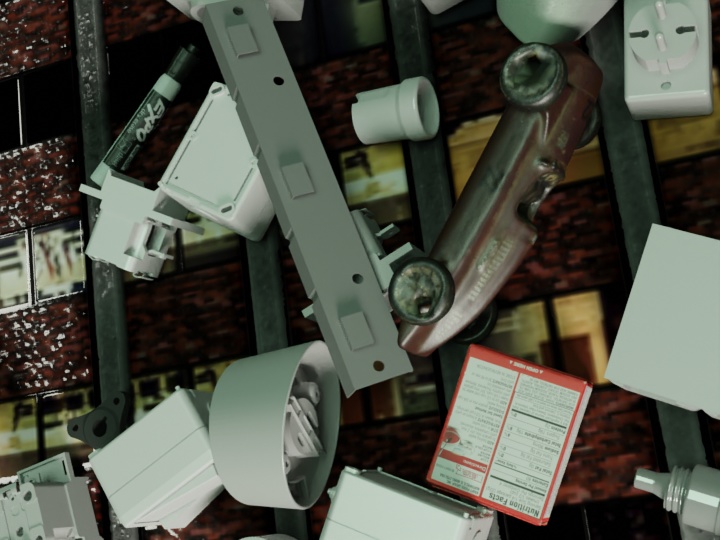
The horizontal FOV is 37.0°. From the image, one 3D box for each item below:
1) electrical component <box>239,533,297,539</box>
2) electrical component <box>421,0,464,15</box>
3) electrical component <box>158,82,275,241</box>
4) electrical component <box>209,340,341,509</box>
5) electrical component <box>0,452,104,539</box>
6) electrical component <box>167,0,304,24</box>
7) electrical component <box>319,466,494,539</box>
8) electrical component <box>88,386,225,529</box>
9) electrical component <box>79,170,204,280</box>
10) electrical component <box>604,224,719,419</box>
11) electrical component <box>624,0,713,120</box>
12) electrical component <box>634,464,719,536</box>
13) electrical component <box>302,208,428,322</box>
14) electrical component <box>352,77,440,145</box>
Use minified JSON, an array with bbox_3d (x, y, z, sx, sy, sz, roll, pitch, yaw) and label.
[{"bbox_3d":[-0.036,0.216,0.636,0.052,0.074,0.138,-48,68,7],"label":"electrical component"},{"bbox_3d":[0.046,-0.219,0.695,0.050,0.056,0.089,-26,72,15],"label":"electrical component"},{"bbox_3d":[-0.077,-0.076,0.718,0.062,0.061,0.096,25,83,22],"label":"electrical component"},{"bbox_3d":[-0.045,0.095,0.650,0.064,0.099,0.099,-9,77,26],"label":"electrical component"},{"bbox_3d":[-0.212,0.167,0.720,0.042,0.064,0.081,-24,72,15],"label":"electrical component"},{"bbox_3d":[-0.086,-0.200,0.747,0.089,0.050,0.055,5,82,22],"label":"electrical component"},{"bbox_3d":[0.020,0.155,0.632,0.096,0.062,0.061,17,86,23],"label":"electrical component"},{"bbox_3d":[-0.122,0.128,0.693,0.096,0.062,0.061,-38,69,11],"label":"electrical component"},{"bbox_3d":[-0.156,-0.030,0.747,0.081,0.042,0.063,21,89,24],"label":"electrical component"},{"bbox_3d":[0.220,0.041,0.575,0.150,0.062,0.089,17,87,23],"label":"electrical component"},{"bbox_3d":[0.175,-0.130,0.617,0.047,0.077,0.065,-2,79,21],"label":"electrical component"},{"bbox_3d":[0.182,0.123,0.590,0.061,0.035,0.035,14,85,25],"label":"electrical component"},{"bbox_3d":[0.000,0.000,0.681,0.081,0.042,0.063,-33,67,12],"label":"electrical component"},{"bbox_3d":[0.023,-0.101,0.692,0.046,0.040,0.040,-6,78,26],"label":"electrical component"}]
